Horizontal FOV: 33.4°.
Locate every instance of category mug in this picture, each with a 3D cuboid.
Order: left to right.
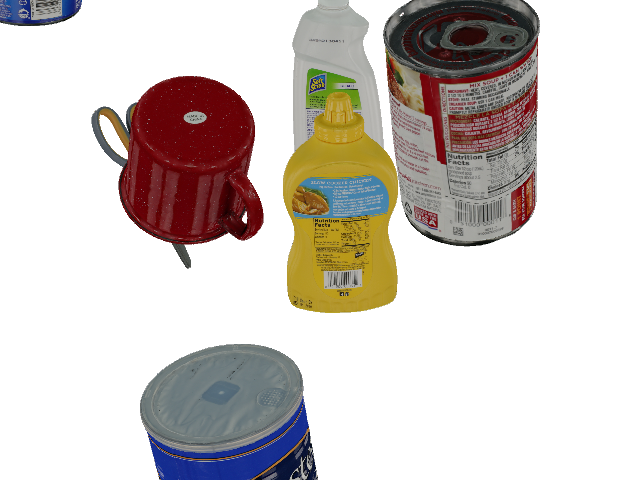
[{"bbox_3d":[-0.081,-0.049,0.723,0.093,0.117,0.082,-33,-20,-28],"label":"mug"}]

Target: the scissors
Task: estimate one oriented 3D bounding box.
[{"bbox_3d":[-0.184,-0.073,1.214,0.016,0.201,0.096,-21,21,42],"label":"scissors"}]

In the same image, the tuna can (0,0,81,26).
[{"bbox_3d":[-0.233,-0.203,0.851,0.086,0.034,0.086,5,35,-4],"label":"tuna can"}]

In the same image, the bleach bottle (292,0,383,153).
[{"bbox_3d":[0.022,-0.140,1.106,0.102,0.251,0.068,0,31,0],"label":"bleach bottle"}]

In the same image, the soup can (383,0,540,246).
[{"bbox_3d":[0.068,-0.056,0.497,0.068,0.102,0.068,-6,42,5],"label":"soup can"}]

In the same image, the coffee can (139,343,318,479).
[{"bbox_3d":[-0.053,0.153,0.696,0.103,0.140,0.103,-7,29,3],"label":"coffee can"}]

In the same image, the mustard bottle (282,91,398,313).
[{"bbox_3d":[0.017,-0.032,0.896,0.096,0.192,0.058,-2,30,0],"label":"mustard bottle"}]
